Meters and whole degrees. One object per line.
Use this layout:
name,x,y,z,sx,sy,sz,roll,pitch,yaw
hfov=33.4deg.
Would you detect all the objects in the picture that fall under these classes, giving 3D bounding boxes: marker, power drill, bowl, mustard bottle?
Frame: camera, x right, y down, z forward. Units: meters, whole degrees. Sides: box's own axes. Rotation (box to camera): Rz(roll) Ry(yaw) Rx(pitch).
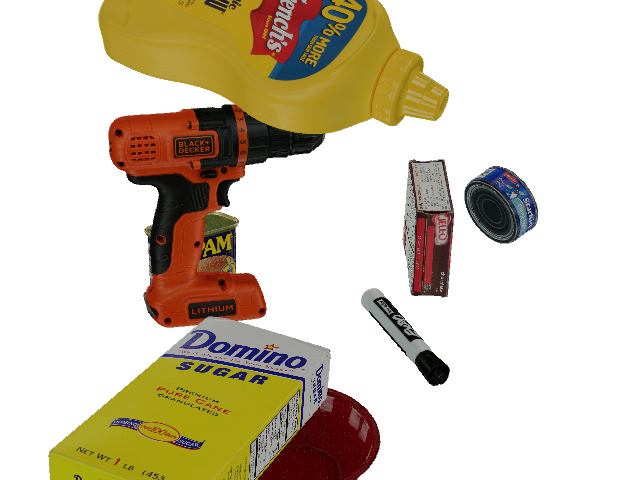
marker,0.064,0.073,0.818,0.020,0.020,0.121,0,27,-25
power drill,-0.085,-0.024,0.917,0.184,0.188,0.057,-5,19,-14
bowl,-0.022,0.212,1.056,0.162,0.055,0.162,1,30,0
mustard bottle,-0.019,-0.109,0.590,0.192,0.096,0.058,25,-30,15

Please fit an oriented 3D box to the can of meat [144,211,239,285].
can of meat,-0.137,0.022,1.147,0.058,0.084,0.101,19,26,42

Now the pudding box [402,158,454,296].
pudding box,0.101,-0.014,1.000,0.039,0.090,0.113,1,29,-1

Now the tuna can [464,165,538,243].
tuna can,0.204,-0.040,1.216,0.033,0.086,0.086,-33,15,-24

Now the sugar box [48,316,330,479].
sugar box,-0.070,0.107,0.635,0.093,0.048,0.176,14,30,20
